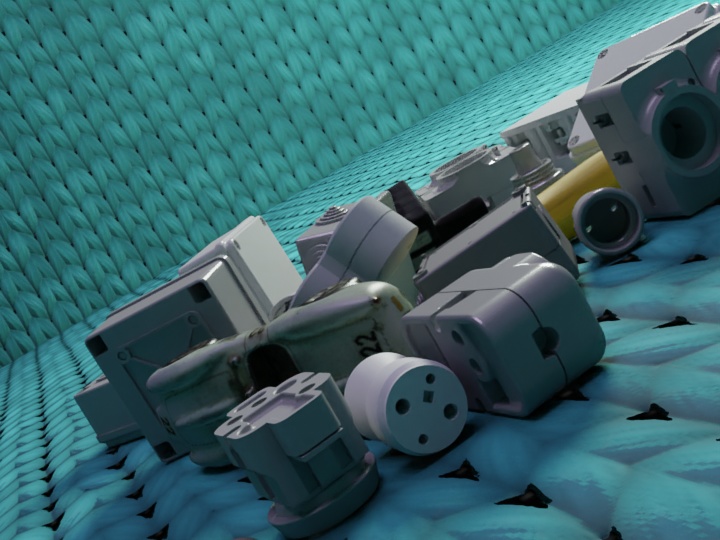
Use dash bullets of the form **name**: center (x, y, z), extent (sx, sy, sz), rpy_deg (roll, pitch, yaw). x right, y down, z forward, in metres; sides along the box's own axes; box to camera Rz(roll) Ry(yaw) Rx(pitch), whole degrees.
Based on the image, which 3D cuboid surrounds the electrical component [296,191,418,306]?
- **electrical component**: center (0.000, 0.000, 0.772), extent (0.048, 0.099, 0.099), rpy_deg (-12, 15, 22)

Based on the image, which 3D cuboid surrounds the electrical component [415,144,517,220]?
- **electrical component**: center (0.060, -0.045, 0.955), extent (0.186, 0.060, 0.105), rpy_deg (-29, 9, 2)

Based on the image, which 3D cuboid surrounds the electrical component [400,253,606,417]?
- **electrical component**: center (0.070, 0.030, 0.516), extent (0.059, 0.053, 0.095), rpy_deg (-33, 9, -20)

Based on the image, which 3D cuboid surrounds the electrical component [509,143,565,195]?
- **electrical component**: center (0.136, -0.067, 0.823), extent (0.043, 0.062, 0.043), rpy_deg (-29, 9, 5)

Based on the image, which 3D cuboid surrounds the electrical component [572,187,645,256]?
- **electrical component**: center (0.149, -0.031, 0.656), extent (0.040, 0.040, 0.046), rpy_deg (-29, 4, 7)

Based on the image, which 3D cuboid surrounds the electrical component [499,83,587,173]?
- **electrical component**: center (0.206, -0.126, 0.934), extent (0.089, 0.061, 0.150), rpy_deg (-33, 9, -24)

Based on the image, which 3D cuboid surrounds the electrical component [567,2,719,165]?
- **electrical component**: center (0.217, -0.123, 0.778), extent (0.109, 0.056, 0.108), rpy_deg (-19, 41, 51)

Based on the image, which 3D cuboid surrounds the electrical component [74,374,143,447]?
- **electrical component**: center (-0.169, 0.093, 0.922), extent (0.109, 0.056, 0.109), rpy_deg (-23, 11, 39)

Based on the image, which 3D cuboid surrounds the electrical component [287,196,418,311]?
- **electrical component**: center (-0.002, 0.029, 0.689), extent (0.138, 0.074, 0.052), rpy_deg (-58, -11, 11)

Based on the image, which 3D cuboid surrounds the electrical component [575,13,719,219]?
- **electrical component**: center (0.226, -0.107, 0.668), extent (0.150, 0.089, 0.062), rpy_deg (-32, 9, -14)

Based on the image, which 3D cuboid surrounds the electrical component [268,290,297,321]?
- **electrical component**: center (-0.036, 0.038, 0.812), extent (0.055, 0.055, 0.047), rpy_deg (-26, 6, 21)

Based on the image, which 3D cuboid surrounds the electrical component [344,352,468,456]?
- **electrical component**: center (0.022, 0.063, 0.513), extent (0.045, 0.045, 0.055), rpy_deg (-32, 9, -16)

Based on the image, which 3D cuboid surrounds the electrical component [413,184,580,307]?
- **electrical component**: center (0.077, 0.005, 0.635), extent (0.096, 0.061, 0.061), rpy_deg (-35, 7, 15)

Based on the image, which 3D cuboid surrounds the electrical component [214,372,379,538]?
- **electrical component**: center (-0.027, 0.086, 0.499), extent (0.058, 0.057, 0.078), rpy_deg (-33, 9, -23)

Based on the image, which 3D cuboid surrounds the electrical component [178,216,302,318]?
- **electrical component**: center (-0.092, 0.019, 0.924), extent (0.056, 0.108, 0.108), rpy_deg (-30, 8, 15)

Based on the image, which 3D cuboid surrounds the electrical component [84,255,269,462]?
- **electrical component**: center (-0.116, 0.062, 0.753), extent (0.109, 0.108, 0.056), rpy_deg (-26, 12, 19)
